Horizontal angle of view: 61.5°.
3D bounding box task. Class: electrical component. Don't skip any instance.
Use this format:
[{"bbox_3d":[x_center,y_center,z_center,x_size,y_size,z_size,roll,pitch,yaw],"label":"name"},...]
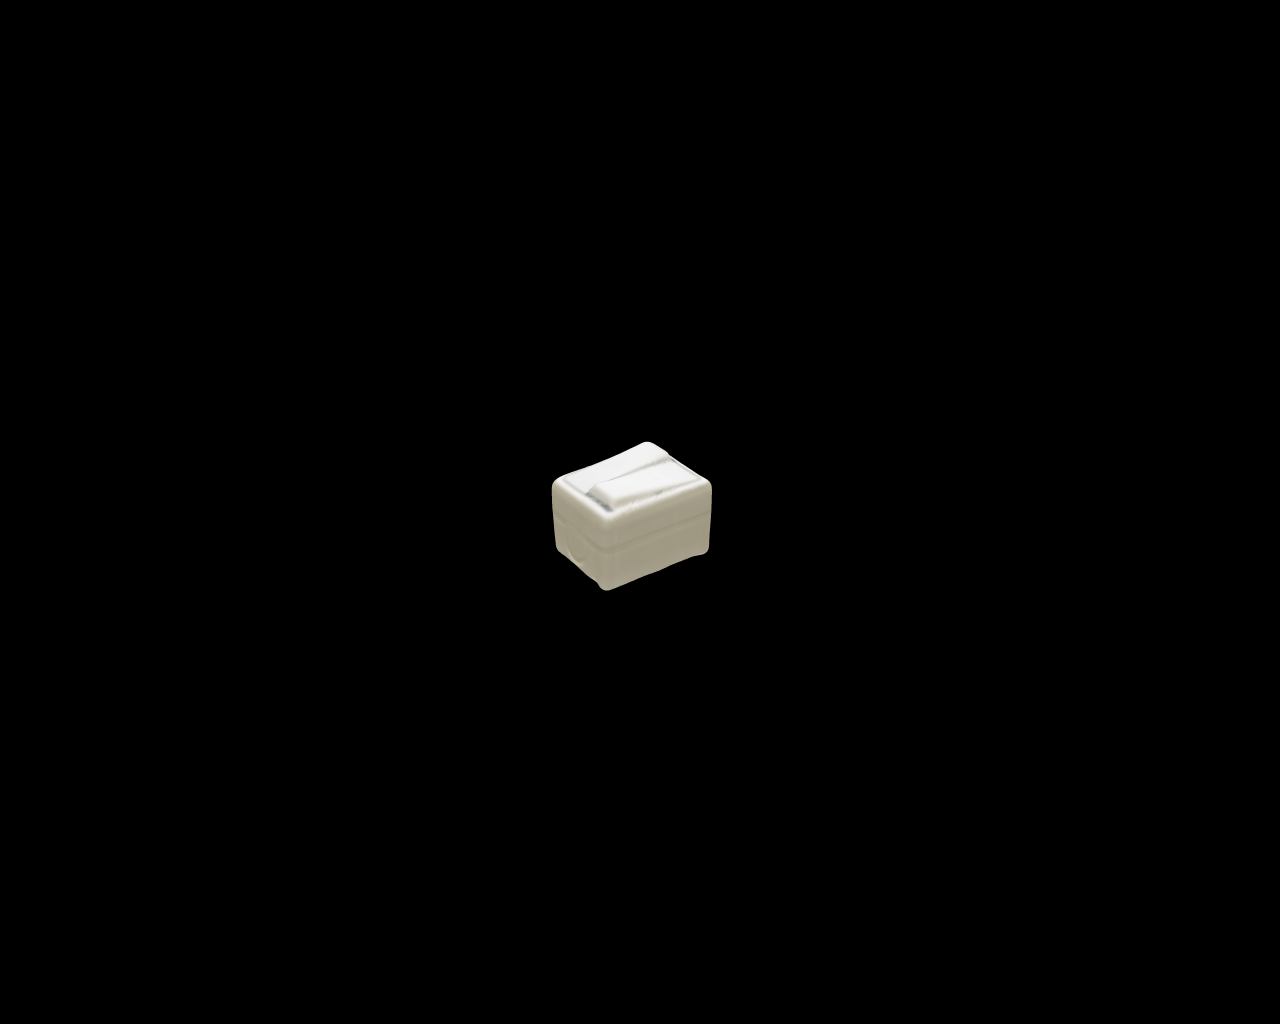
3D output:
[{"bbox_3d":[0.001,-0.003,0.650,0.096,0.061,0.062,-20,36,-29],"label":"electrical component"}]
